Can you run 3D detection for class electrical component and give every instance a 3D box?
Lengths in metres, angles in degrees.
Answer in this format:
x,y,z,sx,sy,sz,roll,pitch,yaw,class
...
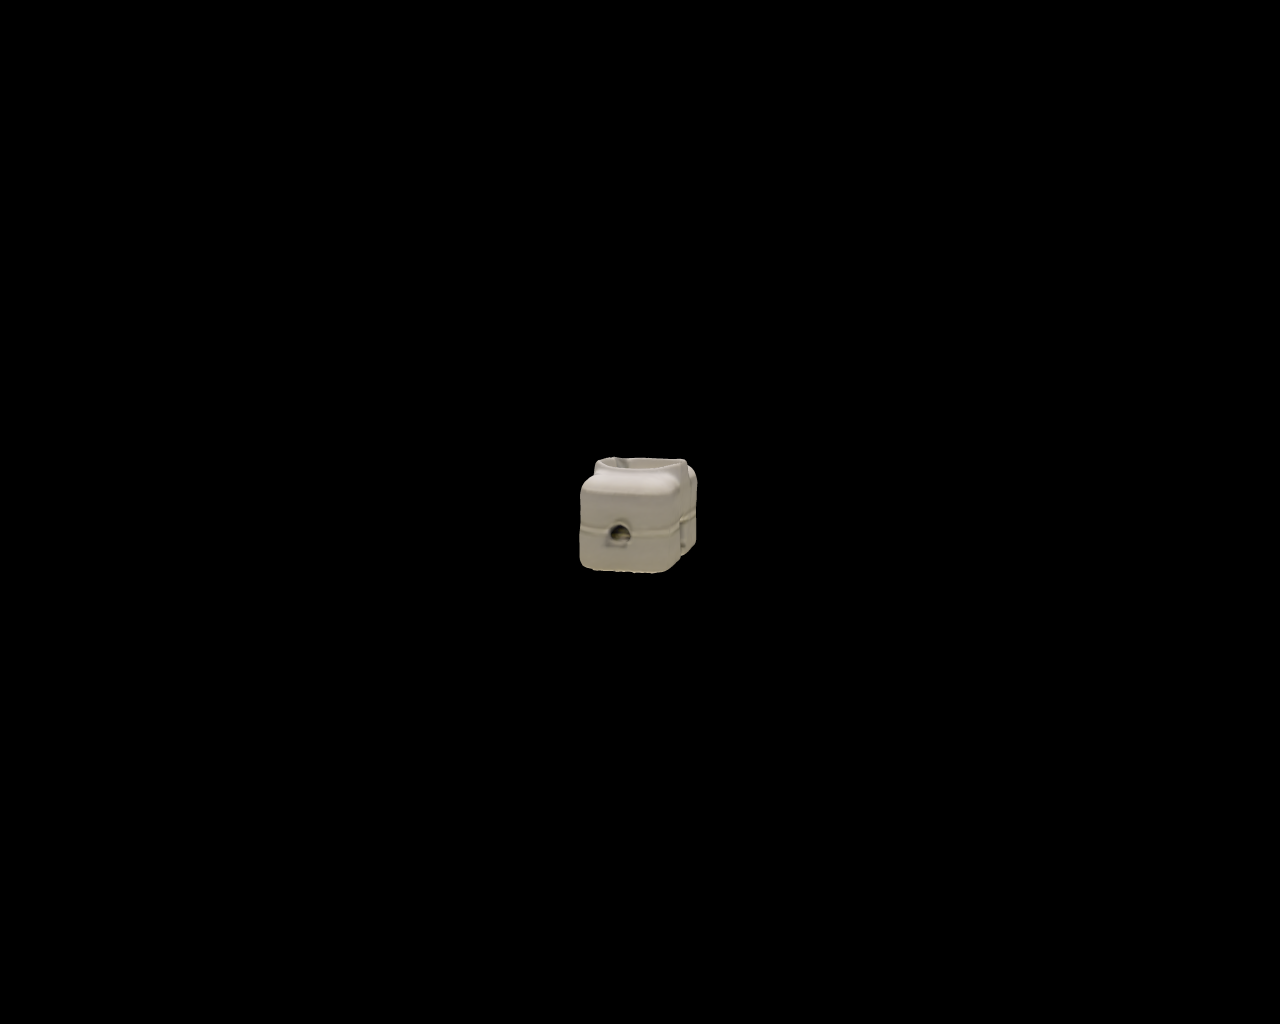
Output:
x,y,z,sx,sy,sz,roll,pitch,yaw,class
0.001,-0.003,0.650,0.054,0.059,0.095,3,10,15,electrical component
